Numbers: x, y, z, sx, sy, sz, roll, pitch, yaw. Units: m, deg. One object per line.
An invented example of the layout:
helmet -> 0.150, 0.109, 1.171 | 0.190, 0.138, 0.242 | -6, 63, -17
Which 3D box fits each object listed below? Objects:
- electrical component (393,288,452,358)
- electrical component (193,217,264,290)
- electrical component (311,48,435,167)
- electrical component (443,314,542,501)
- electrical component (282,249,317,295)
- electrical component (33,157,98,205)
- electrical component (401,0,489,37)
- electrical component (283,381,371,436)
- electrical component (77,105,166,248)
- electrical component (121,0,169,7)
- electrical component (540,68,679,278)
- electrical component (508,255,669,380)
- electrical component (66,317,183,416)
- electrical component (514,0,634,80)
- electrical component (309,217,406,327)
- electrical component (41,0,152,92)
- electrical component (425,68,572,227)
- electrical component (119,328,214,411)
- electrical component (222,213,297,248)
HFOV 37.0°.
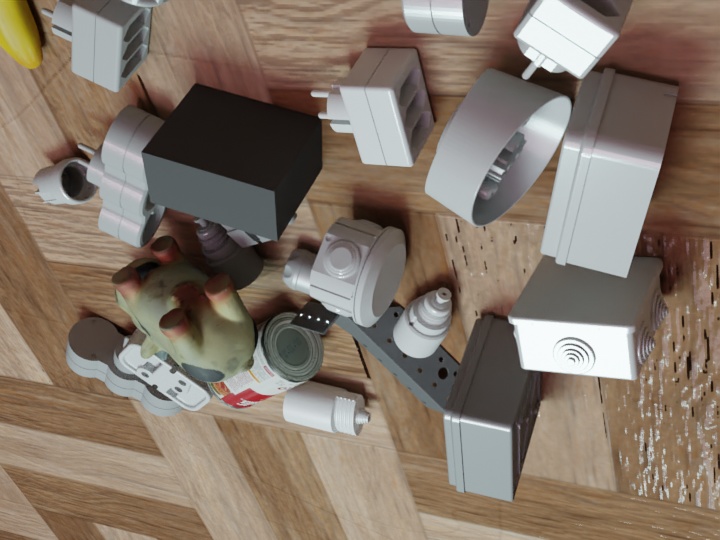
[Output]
electrical component -> 0.055, 0.040, 0.880 | 0.040, 0.040, 0.078 | 28, 142, 0
electrical component -> -0.115, -0.017, 0.917 | 0.040, 0.040, 0.078 | -8, 130, 37
electrical component -> 0.003, -0.112, 0.734 | 0.077, 0.047, 0.065 | 7, 137, 26
electrical component -> 0.111, 0.112, 0.874 | 0.056, 0.108, 0.108 | 10, 139, 18
electrical component -> -0.032, 0.006, 0.899 | 0.061, 0.035, 0.035 | 20, 142, 6
electrical component -> -0.258, -0.076, 0.939 | 0.046, 0.040, 0.040 | -4, 132, 42
electrical component -> 0.060, -0.193, 0.601 | 0.074, 0.052, 0.138 | 9, 139, 23
electrical component -> -0.028, 0.133, 1.034 | 0.081, 0.043, 0.043 | 11, 139, 21
electrical component -> -0.200, -0.081, 0.885 | 0.074, 0.052, 0.138 | 25, 142, 4
electrical component -> -0.143, -0.210, 0.713 | 0.048, 0.048, 0.062 | 28, 135, 0
electrical component -> 0.155, -0.060, 0.676 | 0.057, 0.078, 0.113 | 15, 140, 12
electrical component -> 0.163, 0.032, 0.760 | 0.100, 0.099, 0.048 | 3, 123, 28
electrical component -> -0.234, 0.091, 1.103 | 0.138, 0.052, 0.073 | 28, 142, 0
electrical component -> 0.116, -0.140, 0.618 | 0.047, 0.065, 0.076 | 32, 142, -5
electrical component -> 0.000, 0.000, 0.837 | 0.051, 0.080, 0.080 | 20, 142, 19
electrical component -> -0.196, -0.179, 0.776 | 0.077, 0.047, 0.065 | 25, 142, 3
electrical component -> 0.086, -0.077, 0.685 | 0.064, 0.099, 0.099 | 29, 143, 10
electrical component -> -0.179, 0.085, 1.056 | 0.095, 0.059, 0.054 | 37, 141, -12
electrical component -> -0.092, -0.052, 0.860 | 0.066, 0.048, 0.055 | -13, 134, 41
